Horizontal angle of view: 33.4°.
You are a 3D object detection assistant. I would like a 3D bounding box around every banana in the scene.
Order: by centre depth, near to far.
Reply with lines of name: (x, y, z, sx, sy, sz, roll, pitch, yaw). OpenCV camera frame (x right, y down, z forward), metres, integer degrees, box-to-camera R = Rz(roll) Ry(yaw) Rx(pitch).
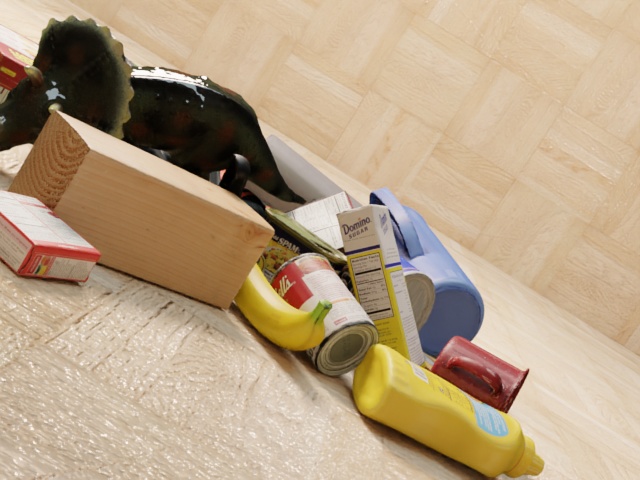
banana: (-0.044, 0.054, 0.980, 0.037, 0.070, 0.198, 8, 14, -37)

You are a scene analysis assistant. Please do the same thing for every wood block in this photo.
wood block: (-0.155, -0.023, 0.940, 0.205, 0.091, 0.090, 24, 11, -41)

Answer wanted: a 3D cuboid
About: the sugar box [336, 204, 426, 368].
sugar box: (0.063, 0.054, 1.090, 0.093, 0.048, 0.176, 1, 73, -76)

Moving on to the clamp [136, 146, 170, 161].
clamp: (-0.182, -0.083, 1.207, 0.171, 0.039, 0.120, 55, 1, -17)

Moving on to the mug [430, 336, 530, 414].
mug: (0.150, 0.144, 1.055, 0.081, 0.093, 0.117, 29, -17, 16)

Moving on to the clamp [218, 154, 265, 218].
clamp: (-0.107, -0.031, 1.110, 0.209, 0.165, 0.036, 32, 50, -57)

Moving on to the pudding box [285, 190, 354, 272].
pudding box: (-0.008, 0.002, 1.188, 0.090, 0.113, 0.039, -108, 179, -47)

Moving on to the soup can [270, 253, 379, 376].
soup can: (0.003, 0.070, 1.003, 0.068, 0.068, 0.102, 23, 22, -45)

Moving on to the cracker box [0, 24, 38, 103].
cracker box: (-0.347, -0.187, 1.267, 0.164, 0.072, 0.214, 27, 10, -38)

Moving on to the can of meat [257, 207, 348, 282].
can of meat: (-0.033, 0.029, 1.103, 0.102, 0.084, 0.057, 35, 8, 22)

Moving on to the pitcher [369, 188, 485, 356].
pitcher: (0.121, 0.044, 1.409, 0.149, 0.145, 0.243, 28, 12, -25)

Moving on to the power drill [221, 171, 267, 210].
power drill: (-0.060, -0.025, 1.420, 0.187, 0.057, 0.185, 25, 15, -44)

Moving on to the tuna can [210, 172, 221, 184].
tuna can: (-0.145, -0.079, 1.325, 0.034, 0.086, 0.086, -4, 8, 3)

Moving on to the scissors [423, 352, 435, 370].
scissors: (0.085, 0.120, 1.243, 0.202, 0.016, 0.096, 34, 8, 17)

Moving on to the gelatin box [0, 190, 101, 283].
gelatin box: (-0.221, -0.004, 0.802, 0.089, 0.030, 0.073, 36, 11, 27)

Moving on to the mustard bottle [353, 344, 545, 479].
mustard bottle: (0.123, 0.165, 0.963, 0.191, 0.058, 0.096, 29, 10, -15)

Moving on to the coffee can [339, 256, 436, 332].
coffee can: (0.048, 0.048, 1.225, 0.102, 0.103, 0.140, 23, 12, -48)
